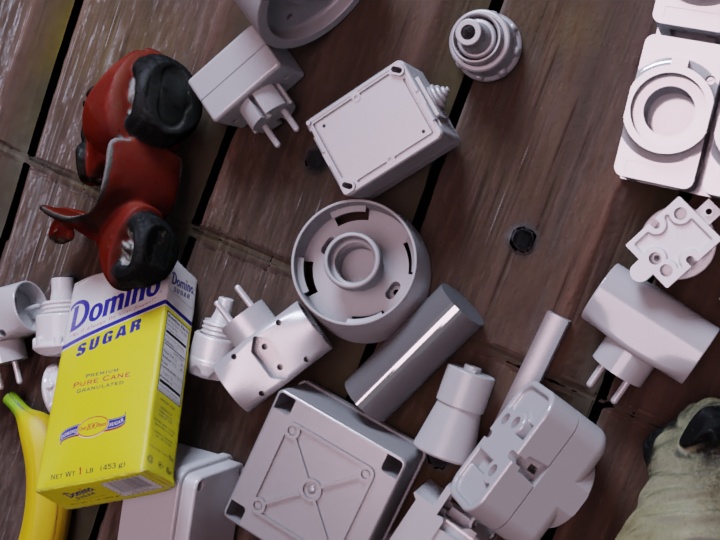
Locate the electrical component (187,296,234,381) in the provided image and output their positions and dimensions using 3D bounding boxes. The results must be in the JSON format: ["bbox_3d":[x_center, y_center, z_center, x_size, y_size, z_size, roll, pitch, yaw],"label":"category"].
[{"bbox_3d":[-0.108,0.051,0.812,0.035,0.035,0.061,16,94,19],"label":"electrical component"}]

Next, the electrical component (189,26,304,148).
[{"bbox_3d":[-0.073,-0.126,0.789,0.066,0.047,0.076,-38,79,17],"label":"electrical component"}]

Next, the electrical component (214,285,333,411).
[{"bbox_3d":[-0.074,0.048,0.782,0.077,0.043,0.079,-37,88,1],"label":"electrical component"}]

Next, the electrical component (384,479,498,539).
[{"bbox_3d":[0.057,0.186,0.750,0.064,0.042,0.081,35,103,15],"label":"electrical component"}]

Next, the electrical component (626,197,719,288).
[{"bbox_3d":[0.202,-0.018,0.686,0.066,0.055,0.048,-45,77,15],"label":"electrical component"}]

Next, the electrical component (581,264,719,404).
[{"bbox_3d":[0.179,0.049,0.702,0.077,0.043,0.079,35,102,16],"label":"electrical component"}]

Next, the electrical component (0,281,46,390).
[{"bbox_3d":[-0.293,0.057,0.875,0.077,0.044,0.079,-17,85,20],"label":"electrical component"}]

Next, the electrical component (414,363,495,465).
[{"bbox_3d":[0.068,0.097,0.745,0.044,0.044,0.065,20,93,19],"label":"electrical component"}]

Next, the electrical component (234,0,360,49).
[{"bbox_3d":[-0.045,-0.215,0.748,0.108,0.108,0.060,-47,70,15],"label":"electrical component"}]

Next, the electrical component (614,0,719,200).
[{"bbox_3d":[0.234,-0.138,0.669,0.105,0.060,0.186,15,96,19],"label":"electrical component"}]

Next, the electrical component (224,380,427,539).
[{"bbox_3d":[-0.025,0.152,0.771,0.109,0.056,0.108,28,100,18],"label":"electrical component"}]

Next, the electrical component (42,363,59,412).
[{"bbox_3d":[-0.215,0.092,0.848,0.062,0.048,0.048,-14,86,13],"label":"electrical component"}]

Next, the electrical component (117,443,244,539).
[{"bbox_3d":[-0.134,0.193,0.801,0.057,0.078,0.113,11,95,23],"label":"electrical component"}]

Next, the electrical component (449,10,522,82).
[{"bbox_3d":[0.080,-0.154,0.724,0.048,0.062,0.048,0,91,20],"label":"electrical component"}]

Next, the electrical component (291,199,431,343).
[{"bbox_3d":[0.000,0.000,0.769,0.099,0.064,0.099,-2,79,12],"label":"electrical component"}]

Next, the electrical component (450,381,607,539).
[{"bbox_3d":[0.114,0.130,0.709,0.059,0.054,0.095,37,90,-15],"label":"electrical component"}]

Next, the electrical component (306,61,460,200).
[{"bbox_3d":[0.024,-0.098,0.747,0.096,0.061,0.061,-31,80,18],"label":"electrical component"}]

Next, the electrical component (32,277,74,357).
[{"bbox_3d":[-0.236,0.037,0.854,0.048,0.048,0.062,-6,83,20],"label":"electrical component"}]
